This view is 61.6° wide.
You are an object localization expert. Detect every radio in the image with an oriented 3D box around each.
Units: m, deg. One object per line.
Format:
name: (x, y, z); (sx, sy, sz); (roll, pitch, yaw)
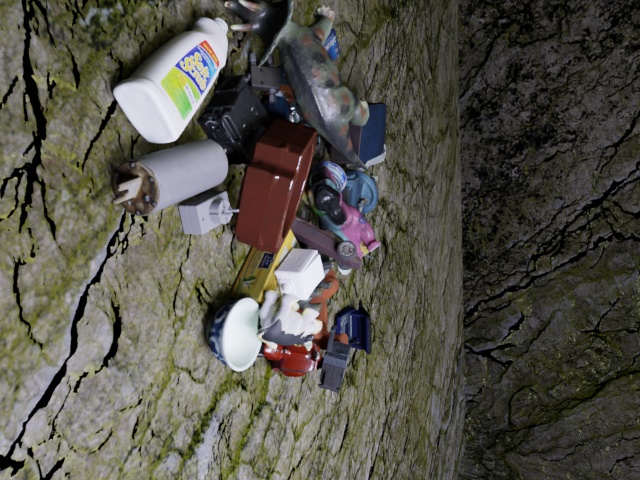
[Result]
radio: (0.094, -0.253, 1.250); (0.229, 0.073, 0.131); (-39, 134, -65)

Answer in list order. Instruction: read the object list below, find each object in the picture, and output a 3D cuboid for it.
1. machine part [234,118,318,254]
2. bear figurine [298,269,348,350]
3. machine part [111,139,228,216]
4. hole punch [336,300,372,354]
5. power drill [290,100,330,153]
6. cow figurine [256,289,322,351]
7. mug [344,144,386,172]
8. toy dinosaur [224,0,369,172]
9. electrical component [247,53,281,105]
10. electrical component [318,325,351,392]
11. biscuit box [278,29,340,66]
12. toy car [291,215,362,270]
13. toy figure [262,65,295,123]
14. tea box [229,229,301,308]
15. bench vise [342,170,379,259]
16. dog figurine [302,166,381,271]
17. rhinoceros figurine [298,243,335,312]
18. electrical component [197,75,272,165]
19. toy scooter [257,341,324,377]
machine part: (-0.077, -0.096, 0.937); (0.201, 0.087, 0.201); (-69, 177, -58)
bear figurine: (0.005, 0.137, 1.180); (0.120, 0.132, 0.196); (41, 60, -37)
machine part: (-0.206, -0.093, 0.764); (0.243, 0.079, 0.079); (-42, 129, -60)
hole punch: (0.084, 0.240, 1.426); (0.116, 0.092, 0.142); (-123, -151, -81)
power drill: (0.006, -0.261, 1.206); (0.207, 0.086, 0.231); (-38, 127, -53)
cow figurine: (-0.051, 0.159, 0.968); (0.167, 0.068, 0.098); (45, 61, -52)
mug: (0.114, -0.225, 1.407); (0.080, 0.107, 0.109); (62, 36, -44)
toy dinosaur: (-0.009, -0.272, 0.947); (0.404, 0.131, 0.192); (59, 34, -16)
electrical component: (-0.105, -0.298, 0.993); (0.063, 0.021, 0.094); (-2, 84, -24)
electrical component: (0.033, 0.230, 1.064); (0.075, 0.048, 0.119); (-52, 156, -74)
biscuit box: (-0.019, -0.390, 1.163); (0.203, 0.059, 0.062); (-62, 145, -44)
toy car: (-0.002, -0.003, 1.074); (0.053, 0.202, 0.089); (-59, 167, -18)
toy figure: (-0.082, -0.266, 1.037); (0.064, 0.058, 0.154); (21, 74, -42)
tea box: (-0.096, 0.068, 1.022); (0.169, 0.068, 0.098); (-67, 148, -35)
bench vise: (0.093, -0.091, 1.366); (0.240, 0.129, 0.223); (-47, 137, -49)
dog figurine: (0.036, -0.050, 1.194); (0.219, 0.108, 0.191); (58, 2, 2)
rhinoceros figurine: (-0.026, 0.068, 1.128); (0.190, 0.112, 0.073); (-73, 169, -46)
electrical component: (-0.139, -0.196, 0.926); (0.134, 0.058, 0.115); (59, 43, -49)
toy scooter: (-0.045, 0.231, 1.068); (0.183, 0.135, 0.075); (43, 51, -60)
